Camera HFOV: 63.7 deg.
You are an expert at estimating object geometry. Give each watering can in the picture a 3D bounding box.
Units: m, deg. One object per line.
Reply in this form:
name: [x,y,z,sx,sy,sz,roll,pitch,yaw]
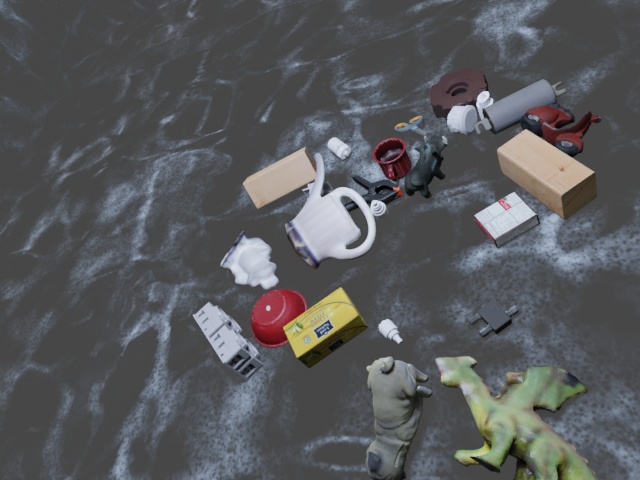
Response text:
watering can: [0.004,-0.069,1.374,0.224,0.102,0.354,-34,56,1]

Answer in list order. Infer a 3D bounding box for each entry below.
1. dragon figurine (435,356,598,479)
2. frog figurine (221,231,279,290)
dragon figurine: [0.376,0.315,0.871,0.413,0.119,0.247,20,58,30]
frog figurine: [-0.173,0.071,1.399,0.160,0.120,0.140,34,62,6]
